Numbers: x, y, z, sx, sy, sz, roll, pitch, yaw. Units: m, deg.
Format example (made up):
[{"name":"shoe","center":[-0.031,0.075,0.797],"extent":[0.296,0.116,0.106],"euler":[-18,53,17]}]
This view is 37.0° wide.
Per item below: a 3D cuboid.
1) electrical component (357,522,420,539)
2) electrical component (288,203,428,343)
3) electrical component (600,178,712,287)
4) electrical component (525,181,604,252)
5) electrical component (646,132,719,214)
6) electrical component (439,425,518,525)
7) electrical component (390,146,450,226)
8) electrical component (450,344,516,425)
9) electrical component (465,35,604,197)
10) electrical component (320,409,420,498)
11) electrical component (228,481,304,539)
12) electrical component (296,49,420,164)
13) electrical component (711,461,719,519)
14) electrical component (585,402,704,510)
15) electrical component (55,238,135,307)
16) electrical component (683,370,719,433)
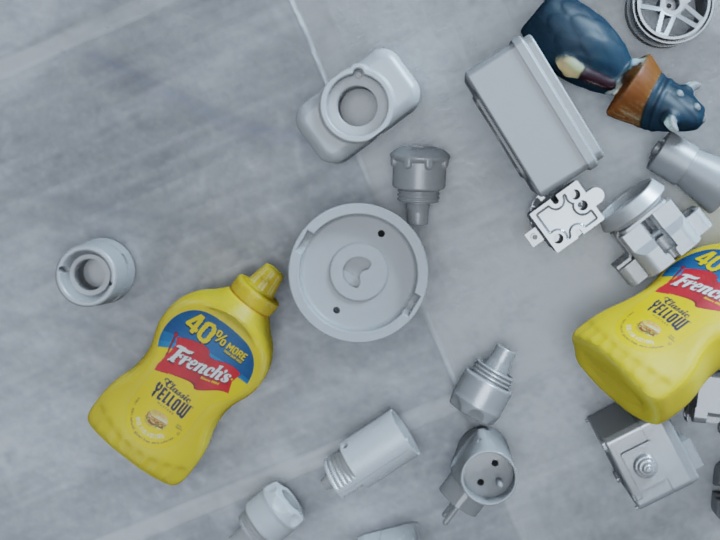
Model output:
[{"name":"electrical component","center":[0.030,0.265,0.877],"extent":[0.061,0.061,0.096],"euler":[-15,94,4]},{"name":"electrical component","center":[0.000,0.000,0.855],"extent":[0.108,0.060,0.108],"euler":[0,95,3]},{"name":"electrical component","center":[0.225,-0.034,0.843],"extent":[0.078,0.058,0.057],"euler":[-39,95,6]},{"name":"electrical component","center":[0.159,-0.043,0.846],"extent":[0.066,0.055,0.048],"euler":[-36,92,5]},{"name":"electrical component","center":[0.260,-0.079,0.845],"extent":[0.065,0.044,0.044],"euler":[32,96,4]},{"name":"electrical component","center":[0.090,0.169,0.858],"extent":[0.043,0.077,0.079],"euler":[36,96,-1]},{"name":"electrical component","center":[0.047,-0.067,0.856],"extent":[0.048,0.048,0.062],"euler":[2,103,3]},{"name":"electrical component","center":[0.104,0.090,0.867],"extent":[0.043,0.043,0.062],"euler":[28,94,0]},{"name":"electrical component","center":[0.129,-0.115,0.815],"extent":[0.056,0.108,0.108],"euler":[-32,93,8]},{"name":"electrical component","center":[0.003,0.154,0.878],"extent":[0.081,0.043,0.043],"euler":[-34,93,5]},{"name":"electrical component","center":[-0.080,0.208,0.887],"extent":[0.062,0.043,0.043],"euler":[-40,92,6]},{"name":"electrical component","center":[-0.001,-0.128,0.844],"extent":[0.095,0.059,0.053],"euler":[-36,92,5]},{"name":"electrical component","center":[0.316,0.183,0.858],"extent":[0.058,0.057,0.078],"euler":[3,95,3]},{"name":"electrical component","center":[0.223,0.138,0.838],"extent":[0.061,0.096,0.061],"euler":[-28,94,5]},{"name":"electrical component","center":[-0.216,0.003,0.873],"extent":[0.055,0.047,0.055],"euler":[0,95,3]},{"name":"electrical component","center":[0.294,0.101,0.860],"extent":[0.064,0.042,0.081],"euler":[6,95,6]}]
